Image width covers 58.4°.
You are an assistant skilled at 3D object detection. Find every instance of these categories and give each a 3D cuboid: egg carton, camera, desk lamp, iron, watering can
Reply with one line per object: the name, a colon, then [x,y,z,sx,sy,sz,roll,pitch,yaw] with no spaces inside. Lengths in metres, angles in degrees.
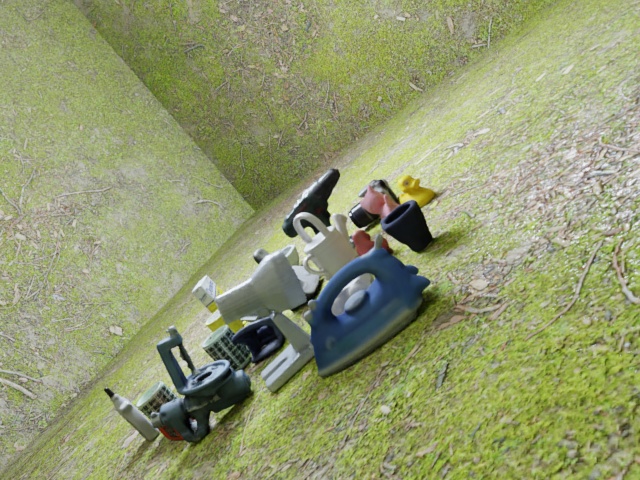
egg carton: [0.065,0.111,1.166,0.107,0.069,0.150,-38,12,12]
camera: [0.145,-0.106,1.639,0.136,0.101,0.143,-37,12,16]
desk lamp: [-0.094,0.155,1.149,0.203,0.214,0.117,-42,12,-9]
iron: [0.059,0.114,1.000,0.258,0.141,0.118,-40,12,3]
watering can: [0.012,0.006,1.413,0.100,0.194,0.173,-32,15,35]

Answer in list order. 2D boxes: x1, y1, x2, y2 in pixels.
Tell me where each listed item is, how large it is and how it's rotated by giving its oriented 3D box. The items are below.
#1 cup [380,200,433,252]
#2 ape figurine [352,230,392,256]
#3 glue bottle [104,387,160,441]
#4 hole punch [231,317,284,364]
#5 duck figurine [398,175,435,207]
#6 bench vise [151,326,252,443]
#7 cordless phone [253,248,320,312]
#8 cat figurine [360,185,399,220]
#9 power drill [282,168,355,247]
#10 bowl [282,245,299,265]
cup: [0.184,-0.020,1.214,0.092,0.095,0.117,-47,13,-27]
ape figurine: [0.111,0.014,1.325,0.077,0.092,0.076,-24,20,53]
glue bottle: [-0.474,0.430,1.427,0.037,0.173,0.078,-47,14,-29]
hole punch: [-0.142,0.221,1.356,0.108,0.091,0.101,-35,13,24]
duck figurine: [0.233,-0.127,1.474,0.078,0.086,0.104,-47,13,-28]
bench vise: [-0.279,0.299,1.183,0.208,0.220,0.121,-45,13,-19]
cordless phone: [-0.089,0.077,1.486,0.094,0.185,0.147,-36,13,19]
cat figurine: [0.160,-0.093,1.498,0.067,0.118,0.127,-43,12,-14]
power drill: [0.018,-0.057,1.588,0.229,0.208,0.075,-37,13,15]
bowl: [-0.122,0.095,1.798,0.167,0.075,0.167,-38,12,10]
